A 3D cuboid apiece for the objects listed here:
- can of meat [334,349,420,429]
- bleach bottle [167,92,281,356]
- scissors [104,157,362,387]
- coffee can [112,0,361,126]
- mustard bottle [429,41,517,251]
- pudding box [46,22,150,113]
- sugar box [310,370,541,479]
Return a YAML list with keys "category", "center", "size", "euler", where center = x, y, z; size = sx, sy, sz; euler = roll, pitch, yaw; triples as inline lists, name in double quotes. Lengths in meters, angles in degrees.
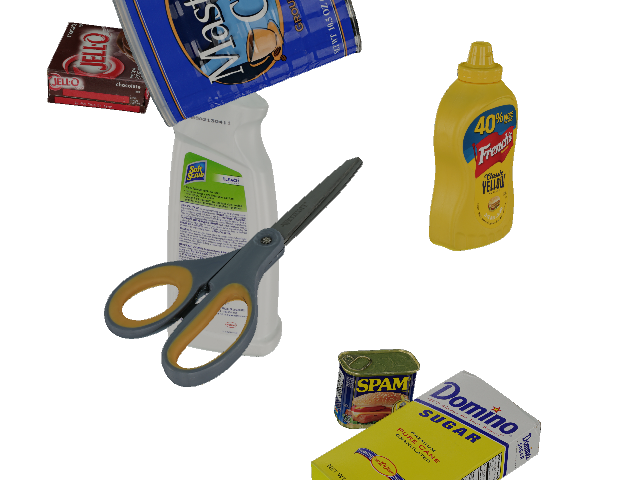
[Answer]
- category: "can of meat"
  center: [0.070, 0.190, 1.360]
  size: [0.102, 0.084, 0.057]
  euler: [-1, 24, -16]
- category: "bleach bottle"
  center: [-0.075, -0.030, 0.889]
  size: [0.102, 0.251, 0.068]
  euler: [8, 24, 6]
- category: "scissors"
  center: [-0.052, 0.005, 0.627]
  size: [0.096, 0.016, 0.201]
  euler: [12, 45, 17]
- category: "coffee can"
  center: [-0.056, -0.149, 0.712]
  size: [0.140, 0.103, 0.103]
  euler: [-22, 0, -1]
- category: "mustard bottle"
  center: [0.147, -0.092, 1.011]
  size: [0.096, 0.192, 0.058]
  euler: [-18, 27, -38]
- category: "pudding box"
  center: [-0.200, -0.162, 0.994]
  size: [0.090, 0.039, 0.113]
  euler: [7, 31, -6]
- category: "sugar box"
  center: [0.089, 0.179, 0.882]
  size: [0.176, 0.048, 0.093]
  euler: [-28, 42, -28]
